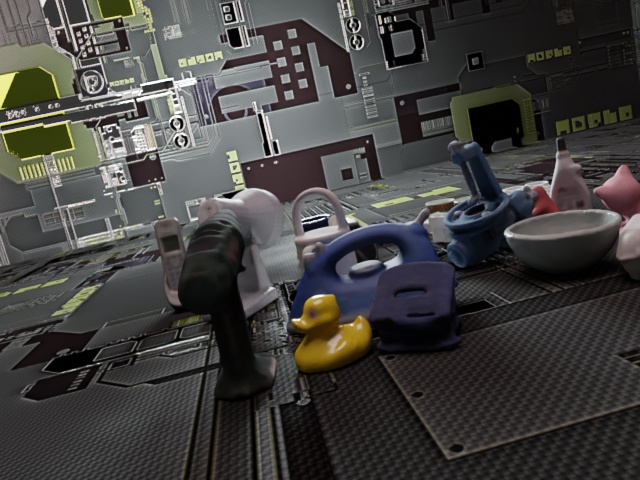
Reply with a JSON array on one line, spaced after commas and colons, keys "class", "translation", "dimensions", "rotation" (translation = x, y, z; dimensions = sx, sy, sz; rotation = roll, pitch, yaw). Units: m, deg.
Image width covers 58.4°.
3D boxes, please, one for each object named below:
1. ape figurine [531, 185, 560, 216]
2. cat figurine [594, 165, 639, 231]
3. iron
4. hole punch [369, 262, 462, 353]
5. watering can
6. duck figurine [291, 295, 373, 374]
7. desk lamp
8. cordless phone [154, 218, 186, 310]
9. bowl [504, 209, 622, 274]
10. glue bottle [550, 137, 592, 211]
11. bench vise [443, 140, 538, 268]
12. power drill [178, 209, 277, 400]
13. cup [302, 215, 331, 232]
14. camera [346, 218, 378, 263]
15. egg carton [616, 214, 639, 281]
[{"class": "ape figurine", "translation": [0.436, -0.063, 1.136], "dimensions": [0.078, 0.092, 0.076], "rotation": [-19, 12, -33]}, {"class": "cat figurine", "translation": [0.539, -0.071, 0.976], "dimensions": [0.127, 0.118, 0.067], "rotation": [-8, 11, 26]}, {"class": "iron", "translation": [0.062, 0.046, 0.847], "dimensions": [0.258, 0.141, 0.118], "rotation": [-13, 10, -1]}, {"class": "hole punch", "translation": [0.121, 0.082, 0.717], "dimensions": [0.108, 0.091, 0.101], "rotation": [-8, 11, 23]}, {"class": "watering can", "translation": [0.007, 0.004, 0.998], "dimensions": [0.101, 0.194, 0.173], "rotation": [-12, 10, 2]}, {"class": "duck figurine", "translation": [0.012, 0.109, 0.717], "dimensions": [0.105, 0.086, 0.077], "rotation": [-16, 10, -16]}, {"class": "desk lamp", "translation": [-0.145, 0.017, 1.061], "dimensions": [0.117, 0.214, 0.204], "rotation": [-8, 11, 25]}, {"class": "cordless phone", "translation": [-0.253, 0.038, 1.159], "dimensions": [0.148, 0.185, 0.094], "rotation": [-15, 10, -12]}, {"class": "bowl", "translation": [0.370, 0.008, 0.871], "dimensions": [0.167, 0.075, 0.167], "rotation": [-12, 10, 2]}, {"class": "glue bottle", "translation": [0.495, -0.121, 1.149], "dimensions": [0.078, 0.173, 0.037], "rotation": [-7, 12, 29]}, {"class": "bench vise", "translation": [0.295, -0.079, 1.028], "dimensions": [0.121, 0.220, 0.208], "rotation": [-2, 14, 45]}, {"class": "power drill", "translation": [-0.113, 0.075, 0.706], "dimensions": [0.075, 0.208, 0.229], "rotation": [-12, 10, 1]}, {"class": "cup", "translation": [-0.013, -0.005, 1.367], "dimensions": [0.092, 0.095, 0.117], "rotation": [-19, 12, -33]}, {"class": "camera", "translation": [0.052, 0.014, 1.160], "dimensions": [0.143, 0.101, 0.136], "rotation": [-14, 10, -6]}, {"class": "egg carton", "translation": [0.470, 0.004, 0.782], "dimensions": [0.107, 0.069, 0.151], "rotation": [-5, 13, 38]}]
